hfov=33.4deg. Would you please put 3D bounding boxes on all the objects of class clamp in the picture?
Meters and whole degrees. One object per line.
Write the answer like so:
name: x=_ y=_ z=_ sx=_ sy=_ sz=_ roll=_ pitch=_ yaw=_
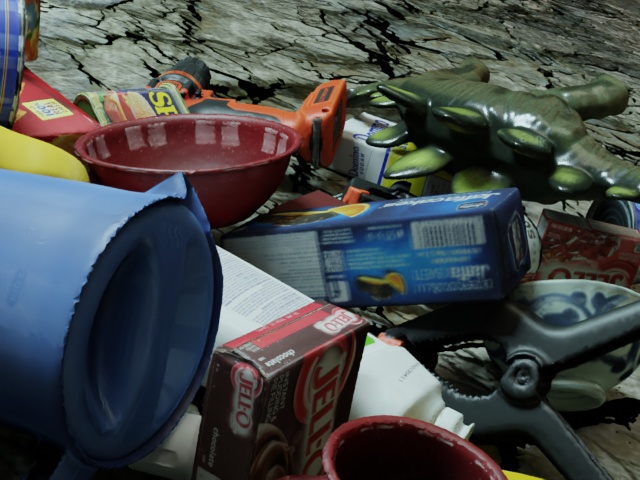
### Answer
clamp: x=0.080 y=-0.019 z=0.908 sx=0.120 sy=0.039 sz=0.171 roll=25 pitch=15 yaw=26
clamp: x=0.131 y=0.097 z=0.653 sx=0.210 sy=0.164 sz=0.036 roll=4 pitch=-15 yaw=25

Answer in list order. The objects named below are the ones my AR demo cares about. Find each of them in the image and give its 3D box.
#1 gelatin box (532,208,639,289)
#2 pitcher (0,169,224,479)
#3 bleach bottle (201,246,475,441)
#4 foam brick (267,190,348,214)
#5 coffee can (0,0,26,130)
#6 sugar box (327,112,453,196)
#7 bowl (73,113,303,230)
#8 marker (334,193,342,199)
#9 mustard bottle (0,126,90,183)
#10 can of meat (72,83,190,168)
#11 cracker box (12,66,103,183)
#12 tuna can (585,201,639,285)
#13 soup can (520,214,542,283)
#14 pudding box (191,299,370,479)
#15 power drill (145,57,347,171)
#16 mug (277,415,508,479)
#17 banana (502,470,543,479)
gelatin box: x=0.217 y=0.020 z=0.885 sx=0.089 sy=0.073 sz=0.030 roll=13 pitch=23 yaw=-7
pitcher: x=-0.186 y=0.030 z=0.545 sx=0.243 sy=0.145 sz=0.149 roll=12 pitch=23 yaw=23
bleach bottle: x=-0.027 y=0.069 z=0.651 sx=0.251 sy=0.068 sz=0.102 roll=26 pitch=27 yaw=17
foam brick: x=-0.005 y=0.001 z=0.817 sx=0.051 sy=0.053 sz=0.078 roll=27 pitch=27 yaw=23
coffee can: x=-0.272 y=-0.127 z=0.697 sx=0.140 sy=0.103 sz=0.103 roll=3 pitch=28 yaw=-25
sugar box: x=0.100 y=-0.071 z=1.042 sx=0.176 sy=0.048 sz=0.093 roll=24 pitch=26 yaw=15
bowl: x=-0.092 y=-0.047 z=0.765 sx=0.162 sy=0.055 sz=0.162 roll=-1 pitch=20 yaw=0
marker: x=0.013 y=-0.029 z=0.934 sx=0.020 sy=0.020 sz=0.120 roll=28 pitch=27 yaw=26
mustard bottle: x=-0.209 y=-0.032 z=0.700 sx=0.191 sy=0.096 sz=0.058 roll=28 pitch=39 yaw=-41
can of meat: x=-0.146 y=-0.075 z=0.858 sx=0.083 sy=0.058 sz=0.102 roll=-11 pitch=64 yaw=-41
cracker box: x=-0.293 y=-0.081 z=0.795 sx=0.213 sy=0.072 sz=0.164 roll=-8 pitch=33 yaw=-41
tuna can: x=0.271 y=-0.004 z=0.955 sx=0.033 sy=0.086 sz=0.086 roll=6 pitch=26 yaw=-17
soup can: x=0.120 y=0.010 z=0.855 sx=0.102 sy=0.068 sz=0.069 roll=-3 pitch=30 yaw=-36
pudding box: x=-0.021 y=0.095 z=0.535 sx=0.039 sy=0.113 sz=0.089 roll=26 pitch=26 yaw=28
power drill: x=-0.072 y=-0.122 z=0.996 sx=0.188 sy=0.057 sz=0.184 roll=4 pitch=31 yaw=7
mug: x=0.025 y=0.141 z=0.502 sx=0.117 sy=0.081 sz=0.093 roll=10 pitch=25 yaw=-13
banana: x=0.112 y=0.156 z=0.578 sx=0.198 sy=0.037 sz=0.069 roll=18 pitch=24 yaw=5
